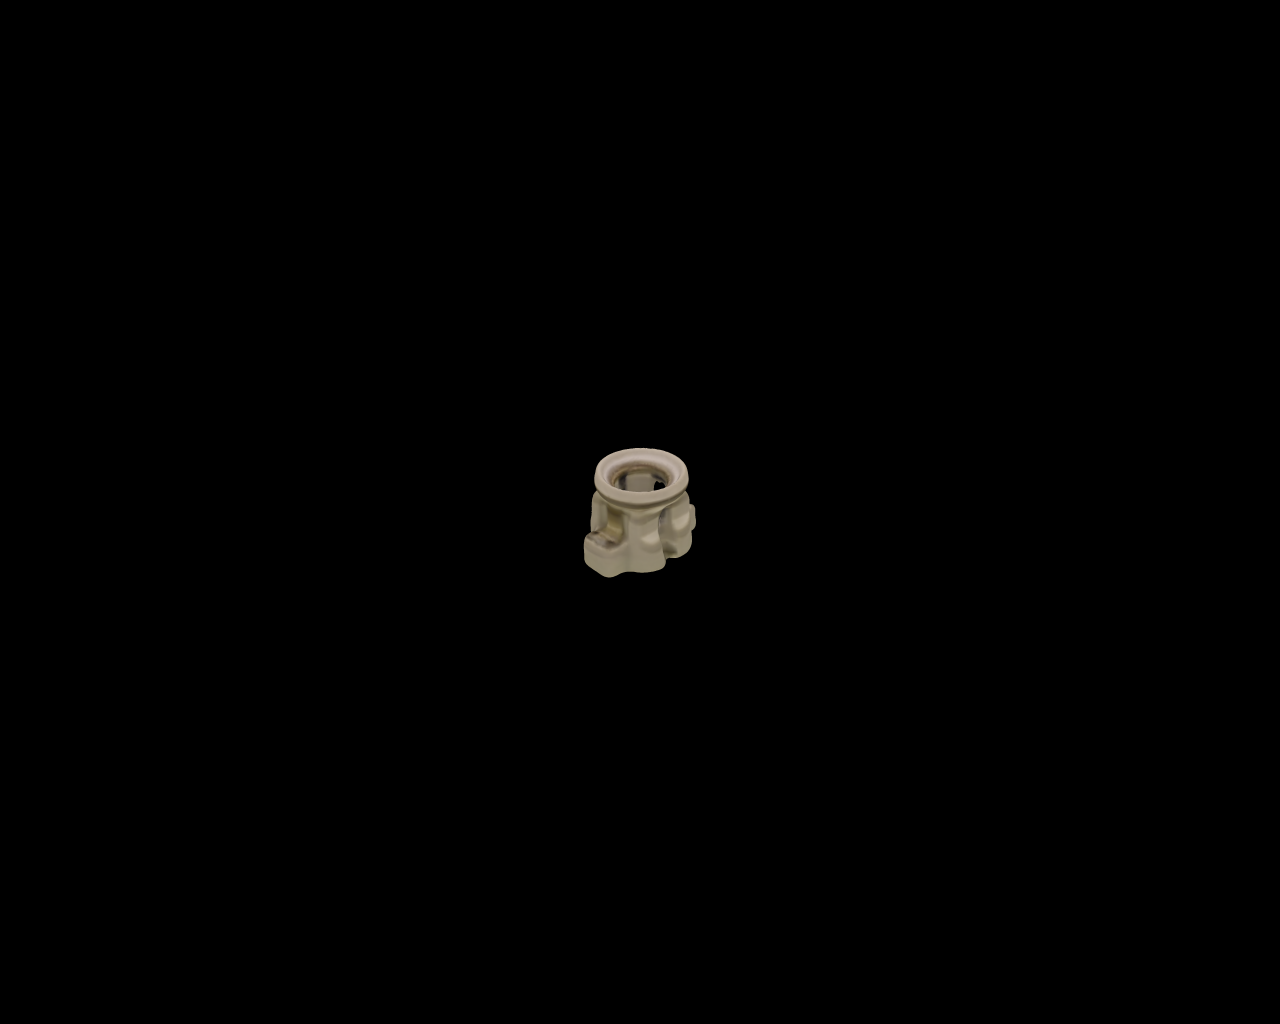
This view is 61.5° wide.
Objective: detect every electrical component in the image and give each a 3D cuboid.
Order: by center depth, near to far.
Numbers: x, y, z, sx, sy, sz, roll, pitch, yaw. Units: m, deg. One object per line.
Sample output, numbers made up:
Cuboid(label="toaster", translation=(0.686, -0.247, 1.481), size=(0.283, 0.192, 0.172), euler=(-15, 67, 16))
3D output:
Cuboid(label="electrical component", translation=(0.001, -0.003, 0.650), size=(0.078, 0.056, 0.058), euler=(-27, 42, -36))
